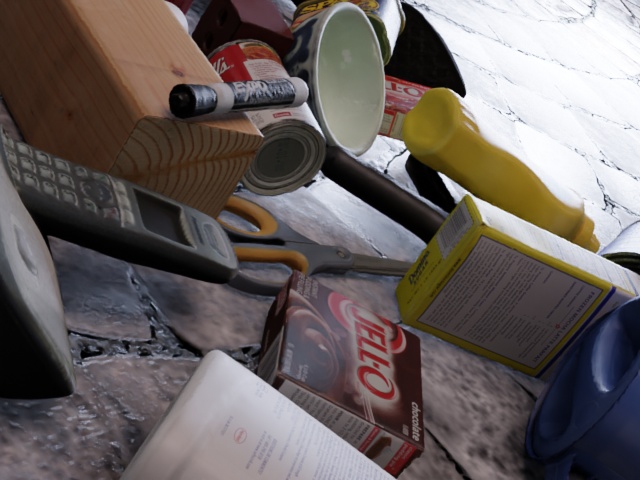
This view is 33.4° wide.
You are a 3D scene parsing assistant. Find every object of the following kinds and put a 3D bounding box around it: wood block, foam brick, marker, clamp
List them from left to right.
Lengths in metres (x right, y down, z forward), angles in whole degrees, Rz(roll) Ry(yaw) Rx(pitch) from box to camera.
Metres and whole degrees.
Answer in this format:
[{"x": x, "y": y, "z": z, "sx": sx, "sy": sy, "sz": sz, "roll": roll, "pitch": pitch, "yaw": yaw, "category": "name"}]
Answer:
[{"x": -0.134, "y": -0.101, "z": 0.664, "sx": 0.090, "sy": 0.090, "sz": 0.206, "roll": 5, "pitch": 39, "yaw": -44, "category": "wood block"}, {"x": -0.066, "y": -0.145, "z": 0.820, "sx": 0.051, "sy": 0.078, "sz": 0.053, "roll": 14, "pitch": 34, "yaw": -36, "category": "foam brick"}, {"x": -0.046, "y": -0.082, "z": 0.612, "sx": 0.020, "sy": 0.020, "sz": 0.120, "roll": 44, "pitch": 28, "yaw": 17, "category": "marker"}, {"x": 0.098, "y": -0.005, "z": 0.813, "sx": 0.210, "sy": 0.036, "sz": 0.164, "roll": 48, "pitch": 26, "yaw": 26, "category": "clamp"}]

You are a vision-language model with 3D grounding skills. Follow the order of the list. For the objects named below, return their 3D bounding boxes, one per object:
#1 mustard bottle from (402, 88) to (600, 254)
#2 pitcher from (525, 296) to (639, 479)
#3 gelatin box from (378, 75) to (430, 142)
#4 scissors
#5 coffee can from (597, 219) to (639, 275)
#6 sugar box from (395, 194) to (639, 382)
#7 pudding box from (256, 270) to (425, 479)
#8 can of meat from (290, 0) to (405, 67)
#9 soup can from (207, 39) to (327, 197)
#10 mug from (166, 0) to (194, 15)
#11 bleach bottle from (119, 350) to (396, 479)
[{"x": 0.155, "y": -0.043, "z": 0.854, "sx": 0.191, "sy": 0.058, "sz": 0.096, "roll": 34, "pitch": 12, "yaw": -22, "category": "mustard bottle"}, {"x": 0.253, "y": 0.155, "z": 0.653, "sx": 0.243, "sy": 0.149, "sz": 0.145, "roll": 37, "pitch": 13, "yaw": -2, "category": "pitcher"}, {"x": 0.060, "y": -0.120, "z": 0.943, "sx": 0.089, "sy": 0.030, "sz": 0.073, "roll": 16, "pitch": 31, "yaw": -2, "category": "gelatin box"}, {"x": -0.005, "y": 0.001, "z": 0.720, "sx": 0.201, "sy": 0.016, "sz": 0.096, "roll": -7, "pitch": 48, "yaw": -51, "category": "scissors"}, {"x": 0.260, "y": 0.043, "z": 0.842, "sx": 0.103, "sy": 0.103, "sz": 0.140, "roll": 42, "pitch": 29, "yaw": 14, "category": "coffee can"}, {"x": 0.151, "y": 0.044, "z": 0.736, "sx": 0.176, "sy": 0.093, "sz": 0.048, "roll": 23, "pitch": 30, "yaw": -22, "category": "sugar box"}, {"x": 0.012, "y": 0.075, "z": 0.596, "sx": 0.090, "sy": 0.039, "sz": 0.113, "roll": 28, "pitch": 28, "yaw": -10, "category": "pudding box"}, {"x": 0.020, "y": -0.182, "z": 0.950, "sx": 0.084, "sy": 0.102, "sz": 0.057, "roll": -71, "pitch": 145, "yaw": -58, "category": "can of meat"}, {"x": -0.043, "y": -0.088, "z": 0.764, "sx": 0.068, "sy": 0.069, "sz": 0.102, "roll": 12, "pitch": 36, "yaw": -36, "category": "soup can"}, {"x": -0.143, "y": -0.221, "z": 0.851, "sx": 0.117, "sy": 0.082, "sz": 0.093, "roll": 7, "pitch": 38, "yaw": -41, "category": "mug"}, {"x": 0.031, "y": 0.154, "z": 0.468, "sx": 0.251, "sy": 0.068, "sz": 0.102, "roll": 35, "pitch": 25, "yaw": -2, "category": "bleach bottle"}]
